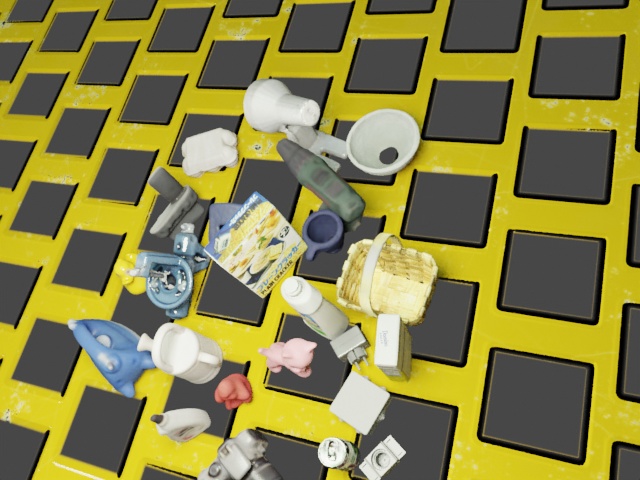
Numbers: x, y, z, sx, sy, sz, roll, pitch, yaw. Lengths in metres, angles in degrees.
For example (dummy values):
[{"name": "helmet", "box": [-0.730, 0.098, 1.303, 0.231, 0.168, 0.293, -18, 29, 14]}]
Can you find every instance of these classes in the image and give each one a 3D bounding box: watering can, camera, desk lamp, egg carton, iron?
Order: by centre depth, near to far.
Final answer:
[{"name": "camera", "box": [-0.143, 0.453, 1.091, 0.136, 0.101, 0.143, 39, 84, 28]}, {"name": "watering can", "box": [-0.295, 0.233, 1.185, 0.172, 0.194, 0.101, -14, 64, 13]}, {"name": "iron", "box": [-0.492, 0.235, 1.280, 0.257, 0.142, 0.119, 31, 80, 27]}, {"name": "desk lamp", "box": [-0.050, -0.264, 1.311, 0.202, 0.214, 0.118, 25, 77, 26]}, {"name": "egg carton", "box": [-0.278, -0.220, 1.450, 0.150, 0.069, 0.107, -15, 63, 12]}]

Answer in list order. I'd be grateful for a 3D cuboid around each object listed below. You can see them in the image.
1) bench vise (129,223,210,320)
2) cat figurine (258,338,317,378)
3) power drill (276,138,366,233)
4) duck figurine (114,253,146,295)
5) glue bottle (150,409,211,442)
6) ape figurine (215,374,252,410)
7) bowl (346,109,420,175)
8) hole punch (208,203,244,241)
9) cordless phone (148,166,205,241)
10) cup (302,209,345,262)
[{"name": "bench vise", "box": [-0.342, 0.052, 1.266, 0.121, 0.220, 0.207, -11, 64, 14]}, {"name": "cat figurine", "box": [-0.062, 0.231, 1.152, 0.127, 0.118, 0.067, 3, 68, 20]}, {"name": "power drill", "box": [0.013, -0.103, 1.222, 0.076, 0.209, 0.229, -47, 61, -5]}, {"name": "duck figurine", "box": [-0.457, 0.072, 1.372, 0.077, 0.086, 0.104, -21, 62, 9]}, {"name": "glue bottle", "box": [-0.287, 0.364, 1.137, 0.078, 0.173, 0.037, -38, 61, 0]}, {"name": "ape figurine", "box": [-0.182, 0.309, 1.172, 0.077, 0.092, 0.076, 13, 72, 23]}, {"name": "bowl", "box": [0.148, -0.210, 1.301, 0.167, 0.075, 0.167, -7, 65, 16]}, {"name": "hole punch", "box": [-0.204, -0.028, 1.329, 0.108, 0.091, 0.101, 4, 69, 20]}, {"name": "cordless phone", "box": [-0.372, -0.088, 1.357, 0.094, 0.185, 0.148, 27, 78, 27]}, {"name": "cup", "box": [0.011, 0.004, 1.240, 0.091, 0.095, 0.118, 19, 74, 25]}]
